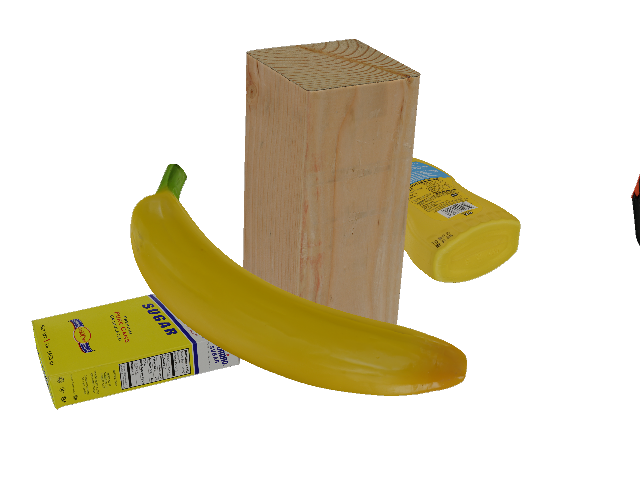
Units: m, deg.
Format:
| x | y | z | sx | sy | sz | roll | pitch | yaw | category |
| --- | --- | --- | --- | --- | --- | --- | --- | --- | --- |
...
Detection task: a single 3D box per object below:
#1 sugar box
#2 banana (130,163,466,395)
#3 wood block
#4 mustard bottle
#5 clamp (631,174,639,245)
| x | y | z | sx | sy | sz | roll | pitch | yaw | category |
| --- | --- | --- | --- | --- | --- | --- | --- | --- | --- |
| -0.173 | 0.095 | 0.999 | 0.176 | 0.048 | 0.093 | -15 | 36 | -17 | sugar box |
| -0.027 | 0.025 | 0.502 | 0.198 | 0.069 | 0.037 | 34 | -24 | 25 | banana |
| 0.003 | -0.028 | 0.764 | 0.090 | 0.206 | 0.091 | -12 | 31 | -27 | wood block |
| 0.087 | -0.033 | 0.977 | 0.096 | 0.058 | 0.192 | -20 | 38 | -25 | mustard bottle |
| 0.271 | 0.013 | 0.694 | 0.120 | 0.039 | 0.171 | -3 | 46 | -21 | clamp |
